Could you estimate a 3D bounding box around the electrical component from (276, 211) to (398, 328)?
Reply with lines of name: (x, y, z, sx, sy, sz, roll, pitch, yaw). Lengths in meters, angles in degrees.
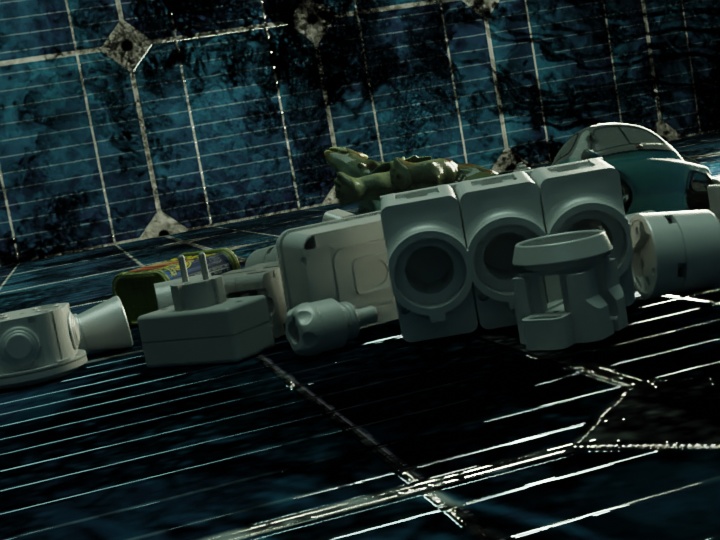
electrical component: (0.000, 0.000, 0.804, 0.113, 0.078, 0.057, -13, 10, -25)

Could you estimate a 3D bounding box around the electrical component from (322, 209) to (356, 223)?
electrical component: (-0.006, -0.006, 0.911, 0.057, 0.078, 0.058, 20, 22, 31)

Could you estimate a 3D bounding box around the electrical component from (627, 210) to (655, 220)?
electrical component: (0.233, -0.028, 0.851, 0.078, 0.040, 0.040, -11, 6, -12)

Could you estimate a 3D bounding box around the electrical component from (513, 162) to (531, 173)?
electrical component: (0.127, -0.033, 0.812, 0.062, 0.096, 0.061, -12, 4, -6)

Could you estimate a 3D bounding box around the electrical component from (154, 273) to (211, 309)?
electrical component: (-0.138, 0.025, 0.953, 0.081, 0.043, 0.043, -11, 6, -12)

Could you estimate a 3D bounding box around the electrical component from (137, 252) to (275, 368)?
electrical component: (-0.113, 0.025, 0.760, 0.083, 0.075, 0.047, -6, 7, 31)

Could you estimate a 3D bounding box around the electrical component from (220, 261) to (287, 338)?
electrical component: (-0.076, 0.023, 0.841, 0.056, 0.050, 0.089, -7, 7, 24)

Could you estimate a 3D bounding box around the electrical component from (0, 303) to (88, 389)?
electrical component: (-0.250, 0.057, 0.809, 0.080, 0.051, 0.080, -10, 6, 1)

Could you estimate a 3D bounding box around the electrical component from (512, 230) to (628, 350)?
electrical component: (0.120, 0.009, 0.622, 0.058, 0.057, 0.078, -5, 8, 38)

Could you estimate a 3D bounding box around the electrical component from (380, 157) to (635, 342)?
electrical component: (0.094, -0.013, 0.694, 0.150, 0.089, 0.061, -10, 13, 4)

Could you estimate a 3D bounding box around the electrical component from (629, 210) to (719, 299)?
electrical component: (0.204, -0.012, 0.695, 0.047, 0.055, 0.055, -7, 6, -5)

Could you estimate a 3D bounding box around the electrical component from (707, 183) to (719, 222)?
electrical component: (0.332, -0.046, 0.787, 0.109, 0.056, 0.109, -12, 7, -17)

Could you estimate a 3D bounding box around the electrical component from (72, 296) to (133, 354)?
electrical component: (-0.223, 0.051, 0.876, 0.065, 0.044, 0.044, -17, 8, -17)

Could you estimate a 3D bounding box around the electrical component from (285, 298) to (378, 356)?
electrical component: (-0.017, 0.035, 0.710, 0.061, 0.035, 0.035, -12, 6, -29)

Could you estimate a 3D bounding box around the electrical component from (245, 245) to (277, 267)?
electrical component: (-0.077, 0.002, 1.026, 0.047, 0.055, 0.055, -10, 5, 39)
